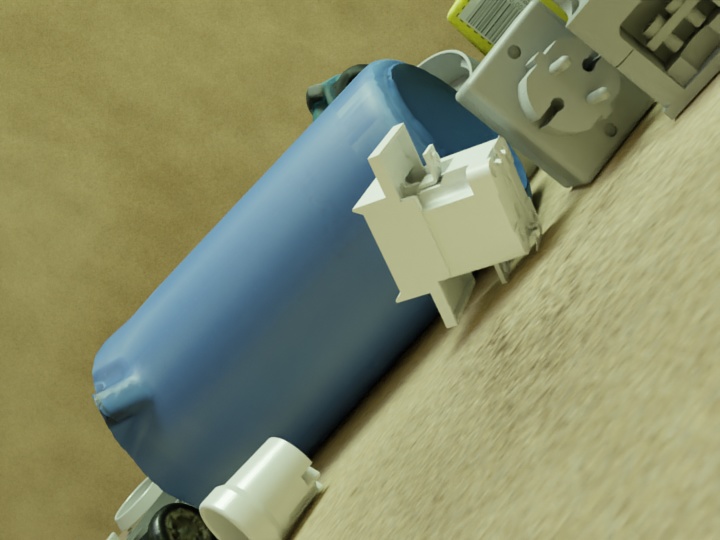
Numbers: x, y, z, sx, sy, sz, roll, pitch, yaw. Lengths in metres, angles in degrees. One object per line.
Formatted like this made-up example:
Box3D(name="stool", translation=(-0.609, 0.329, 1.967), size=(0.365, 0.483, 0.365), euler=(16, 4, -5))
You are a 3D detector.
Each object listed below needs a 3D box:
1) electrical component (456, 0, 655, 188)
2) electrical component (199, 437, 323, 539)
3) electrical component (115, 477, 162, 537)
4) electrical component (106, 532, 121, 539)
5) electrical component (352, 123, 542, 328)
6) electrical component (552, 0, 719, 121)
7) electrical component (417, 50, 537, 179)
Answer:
Box3D(name="electrical component", translation=(0.083, -0.073, 0.439), size=(0.047, 0.066, 0.077), euler=(-52, 3, 0))
Box3D(name="electrical component", translation=(-0.044, 0.106, 0.496), size=(0.046, 0.040, 0.040), euler=(-47, 0, -30))
Box3D(name="electrical component", translation=(-0.161, 0.201, 0.874), size=(0.058, 0.057, 0.078), euler=(-36, 13, 46))
Box3D(name="electrical component", translation=(-0.206, 0.261, 0.931), size=(0.045, 0.055, 0.045), euler=(-52, 3, 4))
Box3D(name="electrical component", translation=(0.039, -0.023, 0.452), size=(0.064, 0.081, 0.042), euler=(-19, 19, 24))
Box3D(name="electrical component", translation=(0.142, -0.144, 0.445), size=(0.105, 0.060, 0.186), euler=(-50, 3, 26))
Box3D(name="electrical component", translation=(0.055, -0.080, 0.644), size=(0.099, 0.064, 0.099), euler=(-37, 37, 36))
